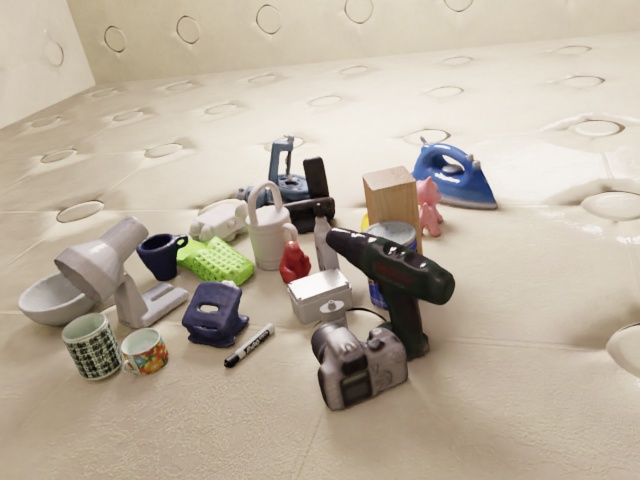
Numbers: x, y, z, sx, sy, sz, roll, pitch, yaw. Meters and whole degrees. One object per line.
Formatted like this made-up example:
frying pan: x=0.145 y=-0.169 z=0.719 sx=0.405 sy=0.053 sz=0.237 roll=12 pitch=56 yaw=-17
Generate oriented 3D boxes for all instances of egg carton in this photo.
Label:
egg carton: x=-0.249 y=-0.035 z=1.439 sx=0.107 sy=0.069 sz=0.151 roll=17 pitch=39 yaw=41

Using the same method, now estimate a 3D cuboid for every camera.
camera: x=0.050 y=0.179 z=0.921 sx=0.143 sy=0.101 sz=0.136 roll=-19 pitch=30 yaw=-15

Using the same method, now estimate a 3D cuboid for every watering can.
watering can: x=-0.121 y=-0.039 z=1.273 sx=0.172 sy=0.194 sz=0.101 roll=2 pitch=31 yaw=21

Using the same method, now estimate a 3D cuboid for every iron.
iron: x=0.335 y=-0.173 z=1.420 sx=0.119 sy=0.142 sz=0.257 roll=-27 pitch=33 yaw=-27

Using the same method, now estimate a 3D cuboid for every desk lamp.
desk lamp: x=-0.395 y=0.071 z=1.145 sx=0.117 sy=0.214 sz=0.204 roll=14 pitch=37 yaw=37

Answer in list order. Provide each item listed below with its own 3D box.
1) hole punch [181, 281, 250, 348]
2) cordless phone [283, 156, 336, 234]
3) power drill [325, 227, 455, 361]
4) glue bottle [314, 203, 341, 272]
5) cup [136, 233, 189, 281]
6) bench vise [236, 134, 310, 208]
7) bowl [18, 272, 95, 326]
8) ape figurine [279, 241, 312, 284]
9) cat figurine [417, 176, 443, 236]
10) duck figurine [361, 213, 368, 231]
hole punch: x=-0.199 y=0.140 z=1.084 sx=0.108 sy=0.091 sz=0.101 roll=4 pitch=32 yaw=25
cordless phone: x=-0.041 y=-0.114 z=1.392 sx=0.147 sy=0.185 sz=0.094 roll=-11 pitch=29 yaw=-2
power drill: x=0.114 y=0.090 z=0.949 sx=0.228 sy=0.209 sz=0.076 roll=13 pitch=36 yaw=36
glue bottle: x=0.011 y=0.004 z=1.174 sx=0.037 sy=0.173 sz=0.078 roll=-17 pitch=29 yaw=-11
cup: x=-0.350 y=0.040 z=1.310 sx=0.118 sy=0.095 sz=0.091 roll=-21 pitch=30 yaw=-19
bench vise: x=-0.109 y=-0.148 z=1.440 sx=0.208 sy=0.220 sz=0.121 roll=-18 pitch=30 yaw=-14
bowl: x=-0.547 y=0.134 z=1.227 sx=0.167 sy=0.075 sz=0.167 roll=-8 pitch=29 yaw=5
ape figurine: x=-0.054 y=0.046 z=1.206 sx=0.078 sy=0.092 sz=0.075 roll=-29 pitch=34 yaw=-30
cat figurine: x=0.245 y=-0.086 z=1.319 sx=0.067 sy=0.118 sz=0.128 roll=-2 pitch=30 yaw=15
duck figurine: x=0.133 y=-0.048 z=1.320 sx=0.078 sy=0.086 sz=0.104 roll=-24 pitch=31 yaw=-23
